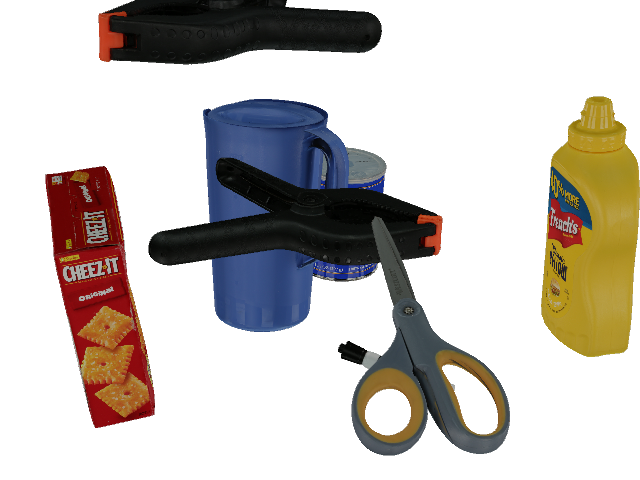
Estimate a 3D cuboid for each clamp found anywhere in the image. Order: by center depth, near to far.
[{"bbox_3d":[-0.061,-0.138,0.667,0.171,0.039,0.120,-7,21,-26],"label":"clamp"},{"bbox_3d":[-0.011,-0.021,0.824,0.210,0.036,0.164,4,28,6],"label":"clamp"}]

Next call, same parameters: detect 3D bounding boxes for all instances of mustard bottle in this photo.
[{"bbox_3d":[0.204,-0.015,0.805,0.058,0.192,0.096,-6,26,-7],"label":"mustard bottle"}]

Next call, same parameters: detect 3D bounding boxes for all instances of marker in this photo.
[{"bbox_3d":[0.073,0.128,1.052,0.121,0.020,0.020,22,5,14],"label":"marker"}]

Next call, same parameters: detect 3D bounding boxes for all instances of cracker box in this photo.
[{"bbox_3d":[-0.224,0.055,1.091,0.072,0.214,0.164,-11,34,-11],"label":"cracker box"}]

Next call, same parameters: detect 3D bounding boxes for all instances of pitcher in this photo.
[{"bbox_3d":[-0.053,-0.026,1.160,0.145,0.243,0.149,-2,20,-9],"label":"pitcher"}]

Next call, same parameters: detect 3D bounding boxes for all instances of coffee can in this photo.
[{"bbox_3d":[0.027,-0.034,1.343,0.103,0.140,0.103,2,27,-1],"label":"coffee can"}]

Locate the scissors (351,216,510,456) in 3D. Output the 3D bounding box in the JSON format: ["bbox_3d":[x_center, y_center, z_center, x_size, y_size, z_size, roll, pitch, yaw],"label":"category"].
[{"bbox_3d":[0.039,0.057,0.644,0.096,0.016,0.202,-19,43,-17],"label":"scissors"}]
